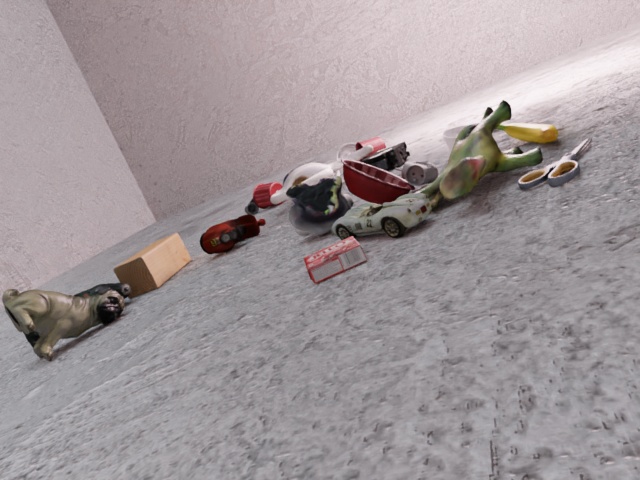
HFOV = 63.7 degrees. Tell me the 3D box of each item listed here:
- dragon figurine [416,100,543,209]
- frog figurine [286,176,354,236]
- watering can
[{"bbox_3d":[0.239,-0.129,0.929,0.242,0.122,0.411,-32,3,3],"label":"dragon figurine"},{"bbox_3d":[0.003,-0.055,1.086,0.138,0.124,0.156,-35,-23,-11],"label":"frog figurine"},{"bbox_3d":[-0.002,-0.204,1.623,0.348,0.103,0.225,-29,11,-5],"label":"watering can"}]
